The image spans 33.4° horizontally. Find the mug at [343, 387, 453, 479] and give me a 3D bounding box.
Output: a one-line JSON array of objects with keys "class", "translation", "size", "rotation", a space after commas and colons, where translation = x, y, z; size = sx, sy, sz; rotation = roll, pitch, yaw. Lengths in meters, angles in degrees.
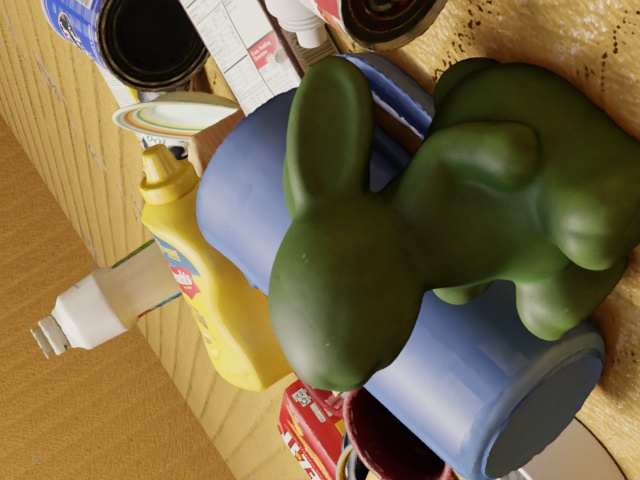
[{"class": "mug", "translation": [0.075, 0.128, 0.750], "size": [0.093, 0.081, 0.117], "rotation": [30, 130, 31]}]

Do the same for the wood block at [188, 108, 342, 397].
[{"class": "wood block", "translation": [-0.005, 0.001, 0.794], "size": [0.206, 0.090, 0.090], "rotation": [55, 163, 12]}]

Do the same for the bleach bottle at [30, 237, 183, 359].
[{"class": "bleach bottle", "translation": [-0.120, 0.019, 0.877], "size": [0.068, 0.250, 0.103], "rotation": [59, 164, -3]}]

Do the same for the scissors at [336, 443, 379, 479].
[{"class": "scissors", "translation": [0.077, 0.156, 0.828], "size": [0.096, 0.016, 0.202], "rotation": [45, 130, 12]}]

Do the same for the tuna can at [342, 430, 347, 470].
[{"class": "tuna can", "translation": [0.062, 0.191, 0.960], "size": [0.086, 0.086, 0.034], "rotation": [49, 161, 29]}]

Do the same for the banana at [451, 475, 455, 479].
[{"class": "banana", "translation": [0.081, 0.208, 1.018], "size": [0.198, 0.037, 0.070], "rotation": [48, 150, 31]}]

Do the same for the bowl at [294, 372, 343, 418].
[{"class": "bowl", "translation": [-0.002, 0.085, 1.008], "size": [0.162, 0.055, 0.162], "rotation": [51, 163, 22]}]

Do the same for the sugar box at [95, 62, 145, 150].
[{"class": "sugar box", "translation": [-0.179, -0.134, 1.149], "size": [0.176, 0.048, 0.093], "rotation": [61, 165, -23]}]

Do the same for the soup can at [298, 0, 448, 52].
[{"class": "soup can", "translation": [0.010, -0.144, 0.519], "size": [0.102, 0.068, 0.068], "rotation": [45, 160, 40]}]

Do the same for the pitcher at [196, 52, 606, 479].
[{"class": "pitcher", "translation": [0.048, 0.014, 0.624], "size": [0.243, 0.145, 0.149], "rotation": [44, 171, 31]}]

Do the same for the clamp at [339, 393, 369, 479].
[{"class": "clamp", "translation": [0.054, 0.117, 0.875], "size": [0.165, 0.036, 0.210], "rotation": [-23, 86, 40]}]

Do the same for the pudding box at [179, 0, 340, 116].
[{"class": "pudding box", "translation": [-0.040, -0.138, 0.704], "size": [0.113, 0.039, 0.090], "rotation": [62, 151, -5]}]

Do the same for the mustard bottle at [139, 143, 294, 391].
[{"class": "mustard bottle", "translation": [-0.082, 0.016, 0.777], "size": [0.096, 0.058, 0.191], "rotation": [34, 151, 58]}]

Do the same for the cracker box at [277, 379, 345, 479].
[{"class": "cracker box", "translation": [0.024, 0.237, 1.185], "size": [0.164, 0.072, 0.214], "rotation": [54, 165, 14]}]

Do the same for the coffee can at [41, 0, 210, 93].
[{"class": "coffee can", "translation": [-0.159, -0.190, 0.876], "size": [0.140, 0.102, 0.103], "rotation": [38, 155, 50]}]
